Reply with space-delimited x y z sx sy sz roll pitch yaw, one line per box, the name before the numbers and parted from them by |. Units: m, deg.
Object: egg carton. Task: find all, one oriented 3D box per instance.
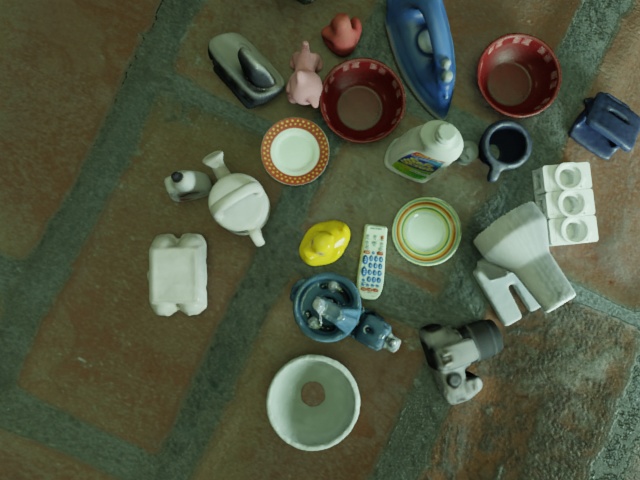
egg carton | -0.258 0.063 1.043 0.107 0.069 0.150 -2 87 -2

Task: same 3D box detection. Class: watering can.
watering can | -0.147 -0.070 0.992 0.173 0.194 0.101 39 86 1

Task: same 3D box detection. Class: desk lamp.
desk lamp | 0.349 0.046 0.996 0.118 0.213 0.203 -30 88 -3

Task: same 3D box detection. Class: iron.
iron | 0.206 -0.358 1.049 0.118 0.141 0.258 -17 88 -3

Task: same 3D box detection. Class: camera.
camera | 0.267 0.211 1.040 0.137 0.100 0.143 -20 88 -3

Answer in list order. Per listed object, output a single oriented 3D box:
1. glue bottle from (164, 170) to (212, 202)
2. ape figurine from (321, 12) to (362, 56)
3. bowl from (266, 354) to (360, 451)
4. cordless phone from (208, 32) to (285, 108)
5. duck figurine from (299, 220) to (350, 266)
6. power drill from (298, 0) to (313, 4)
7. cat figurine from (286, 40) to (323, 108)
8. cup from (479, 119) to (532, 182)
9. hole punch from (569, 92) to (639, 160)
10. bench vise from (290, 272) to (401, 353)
glue bottle | -0.237 -0.099 1.000 0.078 0.173 0.037 -18 87 -3
ape figurine | 0.041 -0.392 1.069 0.078 0.092 0.076 0 87 -2
bowl | -0.013 0.288 1.037 0.167 0.074 0.167 0 87 -2
cordless phone | -0.136 -0.321 1.011 0.147 0.185 0.094 44 86 1
duck figurine | 0.010 0.004 1.048 0.104 0.086 0.077 -35 88 -4
power drill | -0.005 -0.517 1.015 0.229 0.208 0.075 -32 88 -4
cat figurine | -0.028 -0.298 1.048 0.067 0.117 0.128 2 87 -2
cup | 0.328 -0.157 1.066 0.091 0.095 0.118 22 86 -1
hole punch | 0.545 -0.222 1.080 0.108 0.091 0.101 34 86 0
bench vise | 0.048 0.122 0.976 0.207 0.219 0.121 11 86 -1
